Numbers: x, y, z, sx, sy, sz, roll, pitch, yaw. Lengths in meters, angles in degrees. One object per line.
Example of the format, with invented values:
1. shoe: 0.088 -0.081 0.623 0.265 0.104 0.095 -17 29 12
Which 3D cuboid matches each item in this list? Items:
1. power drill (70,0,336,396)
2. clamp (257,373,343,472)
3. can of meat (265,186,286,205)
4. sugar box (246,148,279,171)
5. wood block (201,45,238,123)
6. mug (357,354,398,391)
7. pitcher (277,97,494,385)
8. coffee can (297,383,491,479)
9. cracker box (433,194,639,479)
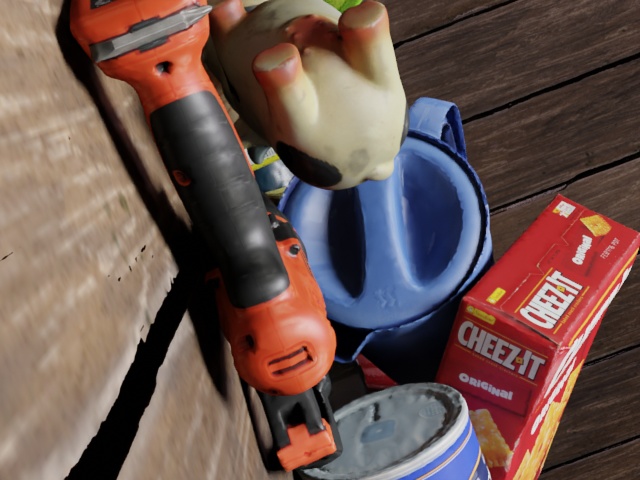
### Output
1. power drill: -0.052 -0.040 0.502 0.184 0.057 0.187 -120 -174 -63
2. clamp: -0.021 0.063 0.582 0.120 0.039 0.171 59 1 -12
3. can of meat: -0.005 0.001 0.828 0.102 0.057 0.084 -26 116 -73
4. sugar box: -0.032 -0.101 0.838 0.176 0.093 0.048 -123 -170 -77
5. wood block: -0.069 -0.161 0.776 0.206 0.090 0.091 -106 174 -58
6. mug: 0.047 0.109 0.976 0.093 0.081 0.117 28 65 -81
7. pitcher: 0.067 0.021 0.750 0.145 0.149 0.242 63 4 24
8. coffee can: 0.057 0.169 0.616 0.103 0.103 0.140 -101 170 -75
9. cracker box: 0.128 0.099 0.709 0.163 0.072 0.214 -39 150 -50
